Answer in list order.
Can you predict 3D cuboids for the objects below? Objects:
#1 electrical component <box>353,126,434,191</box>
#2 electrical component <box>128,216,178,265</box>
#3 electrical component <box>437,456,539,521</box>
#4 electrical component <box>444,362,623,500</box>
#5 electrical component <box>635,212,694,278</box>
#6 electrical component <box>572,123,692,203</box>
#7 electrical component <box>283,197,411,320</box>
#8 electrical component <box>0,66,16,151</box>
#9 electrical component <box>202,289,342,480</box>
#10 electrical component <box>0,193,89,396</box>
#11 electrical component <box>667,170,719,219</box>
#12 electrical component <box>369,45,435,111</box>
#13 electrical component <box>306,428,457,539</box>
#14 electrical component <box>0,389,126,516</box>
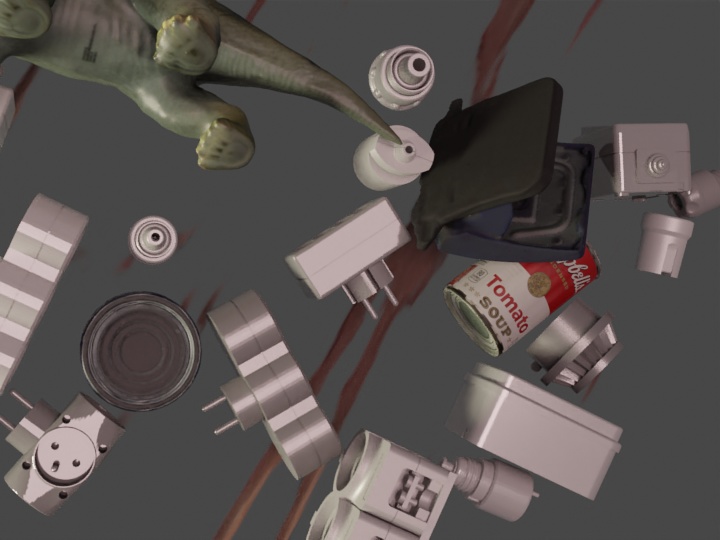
[{"bbox_3d":[0.025,-0.083,0.788,0.043,0.081,0.043,0,89,-13],"label":"electrical component"},{"bbox_3d":[-0.145,-0.022,0.757,0.035,0.061,0.035,0,89,-13],"label":"electrical component"},{"bbox_3d":[0.096,0.162,0.821,0.078,0.040,0.040,24,84,-12],"label":"electrical component"},{"bbox_3d":[0.130,0.119,0.811,0.113,0.078,0.057,26,86,-11],"label":"electrical component"},{"bbox_3d":[0.242,-0.020,0.860,0.040,0.040,0.046,12,93,-13],"label":"electrical component"},{"bbox_3d":[0.209,-0.085,0.823,0.062,0.096,0.061,-2,90,-13],"label":"electrical component"},{"bbox_3d":[0.000,0.000,0.798,0.083,0.047,0.075,-34,96,-12],"label":"electrical component"},{"bbox_3d":[-0.269,-0.128,0.738,0.066,0.047,0.076,19,77,-12],"label":"electrical component"},{"bbox_3d":[-0.077,0.091,0.775,0.074,0.052,0.138,-29,95,-14],"label":"electrical component"},{"bbox_3d":[-0.250,0.009,0.737,0.074,0.052,0.138,26,83,-12],"label":"electrical component"},{"bbox_3d":[0.282,-0.066,0.872,0.061,0.035,0.035,-22,94,-14],"label":"electrical component"},{"bbox_3d":[0.036,-0.146,0.801,0.048,0.062,0.048,0,89,-13],"label":"electrical component"},{"bbox_3d":[-0.001,0.196,0.772,0.062,0.089,0.150,27,83,-12],"label":"electrical component"},{"bbox_3d":[-0.218,0.116,0.746,0.079,0.044,0.077,42,81,-9],"label":"electrical component"}]
